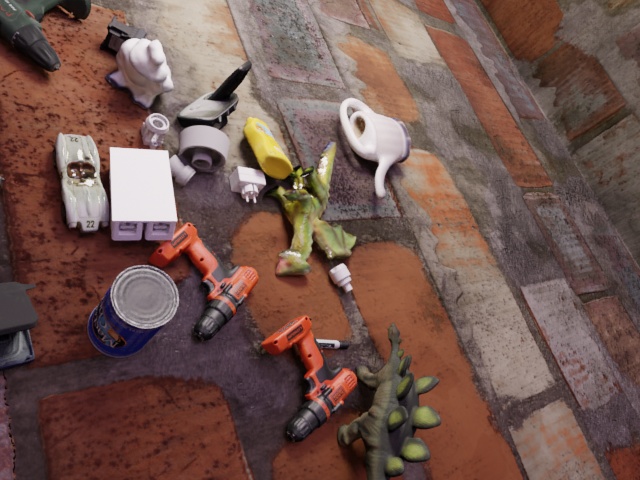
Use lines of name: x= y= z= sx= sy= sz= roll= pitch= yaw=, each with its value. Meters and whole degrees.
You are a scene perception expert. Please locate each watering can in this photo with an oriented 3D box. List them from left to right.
watering can: x=0.170 y=-0.259 z=1.467 sx=0.225 sy=0.102 sz=0.353 roll=0 pitch=60 yaw=-39

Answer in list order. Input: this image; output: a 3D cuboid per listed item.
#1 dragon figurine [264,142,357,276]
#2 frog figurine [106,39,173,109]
dragon figurine: x=0.004 y=-0.062 z=1.229 sx=0.240 sy=0.121 sz=0.418 roll=58 pitch=44 yaw=-15
frog figurine: x=-0.365 y=-0.374 z=1.093 sx=0.138 sy=0.157 sz=0.124 roll=53 pitch=42 yaw=5
